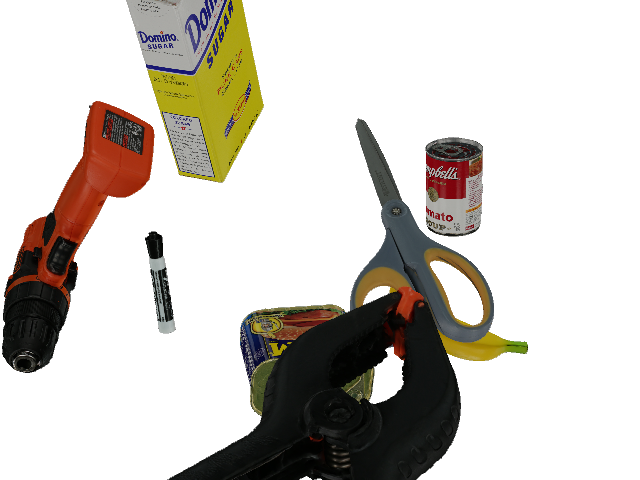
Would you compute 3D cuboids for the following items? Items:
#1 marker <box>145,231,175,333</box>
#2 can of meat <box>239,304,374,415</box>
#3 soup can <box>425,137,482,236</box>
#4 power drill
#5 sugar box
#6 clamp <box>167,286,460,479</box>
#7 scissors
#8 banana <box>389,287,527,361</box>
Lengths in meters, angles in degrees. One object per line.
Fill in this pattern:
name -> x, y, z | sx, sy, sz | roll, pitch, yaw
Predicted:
marker -> -0.179, 0.047, 1.189 | 0.020, 0.121, 0.020 | -4, 23, 2
can of meat -> -0.014, 0.098, 0.896 | 0.102, 0.057, 0.084 | -2, 29, -12
soup can -> 0.160, -0.064, 1.283 | 0.068, 0.102, 0.068 | -2, 27, 1
power drill -> -0.202, -0.006, 0.865 | 0.057, 0.188, 0.184 | 25, 28, -23
sugar box -> -0.087, -0.136, 0.788 | 0.048, 0.093, 0.176 | 12, -36, 15
clamp -> 0.014, 0.085, 0.408 | 0.120, 0.039, 0.171 | 27, 50, 20
scissors -> 0.036, -0.004, 0.697 | 0.096, 0.016, 0.202 | -23, 52, -17
banana -> 0.122, 0.083, 1.109 | 0.069, 0.037, 0.198 | 5, 18, -39
